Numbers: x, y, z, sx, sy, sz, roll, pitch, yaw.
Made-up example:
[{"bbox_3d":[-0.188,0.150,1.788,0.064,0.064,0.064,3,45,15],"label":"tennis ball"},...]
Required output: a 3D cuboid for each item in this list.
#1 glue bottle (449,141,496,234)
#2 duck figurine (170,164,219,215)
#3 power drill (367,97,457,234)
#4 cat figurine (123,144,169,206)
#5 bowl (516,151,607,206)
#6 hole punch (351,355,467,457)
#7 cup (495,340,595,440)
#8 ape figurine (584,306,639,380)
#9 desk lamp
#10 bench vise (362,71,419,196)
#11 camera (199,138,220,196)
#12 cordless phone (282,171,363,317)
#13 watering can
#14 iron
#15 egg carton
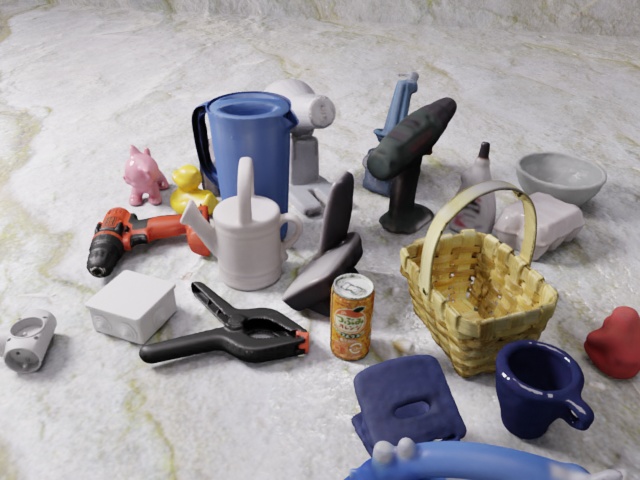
[{"bbox_3d":[0.268,-0.087,0.979,0.078,0.173,0.037,19,36,26],"label":"glue bottle"},{"bbox_3d":[-0.236,-0.096,1.062,0.104,0.086,0.078,22,38,30],"label":"duck figurine"},{"bbox_3d":[0.163,-0.127,1.006,0.075,0.208,0.230,23,38,31],"label":"power drill"},{"bbox_3d":[-0.333,-0.131,1.085,0.067,0.118,0.127,-2,32,-4],"label":"cat figurine"},{"bbox_3d":[0.458,-0.107,1.108,0.167,0.075,0.167,1,32,0],"label":"bowl"},{"bbox_3d":[0.096,0.188,0.614,0.109,0.091,0.101,-11,34,-17],"label":"hole punch"},{"bbox_3d":[0.242,0.180,0.626,0.092,0.095,0.117,-15,36,-24],"label":"cup"},{"bbox_3d":[0.380,0.123,0.724,0.077,0.092,0.076,7,33,11],"label":"ape figurine"},{"bbox_3d":[-0.028,-0.188,1.094,0.118,0.214,0.202,-16,36,-24],"label":"desk lamp"},{"bbox_3d":[0.158,-0.206,1.122,0.121,0.220,0.207,9,33,13],"label":"bench vise"},{"bbox_3d":[-0.186,-0.169,1.166,0.143,0.101,0.136,-15,35,-23],"label":"camera"},{"bbox_3d":[0.008,0.003,0.817,0.094,0.185,0.148,12,34,17],"label":"cordless phone"},{"bbox_3d":[-0.116,-0.028,0.855,0.173,0.194,0.100,-12,34,-20],"label":"watering can"},{"bbox_3d":[0.125,0.226,0.505,0.258,0.141,0.119,8,33,11],"label":"iron"},{"bbox_3d":[0.375,-0.027,0.983,0.151,0.069,0.107,-23,39,-33],"label":"egg carton"}]
